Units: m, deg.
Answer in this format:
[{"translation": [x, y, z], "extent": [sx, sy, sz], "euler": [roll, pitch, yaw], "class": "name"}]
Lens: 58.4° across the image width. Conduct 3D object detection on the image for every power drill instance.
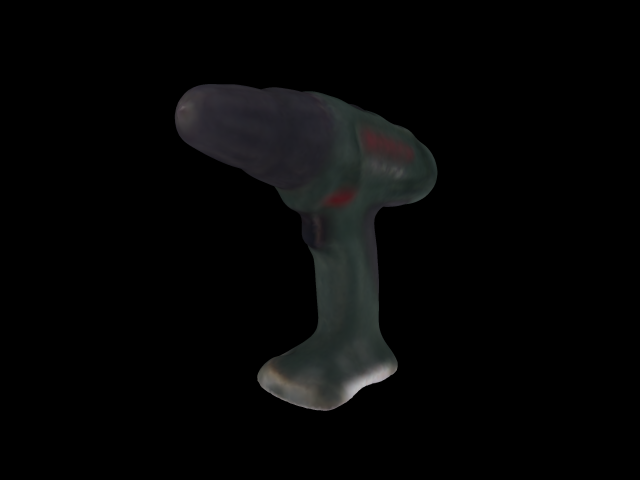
[{"translation": [0.004, 0.001, 0.400], "extent": [0.075, 0.208, 0.230], "euler": [11, 17, 38], "class": "power drill"}]
